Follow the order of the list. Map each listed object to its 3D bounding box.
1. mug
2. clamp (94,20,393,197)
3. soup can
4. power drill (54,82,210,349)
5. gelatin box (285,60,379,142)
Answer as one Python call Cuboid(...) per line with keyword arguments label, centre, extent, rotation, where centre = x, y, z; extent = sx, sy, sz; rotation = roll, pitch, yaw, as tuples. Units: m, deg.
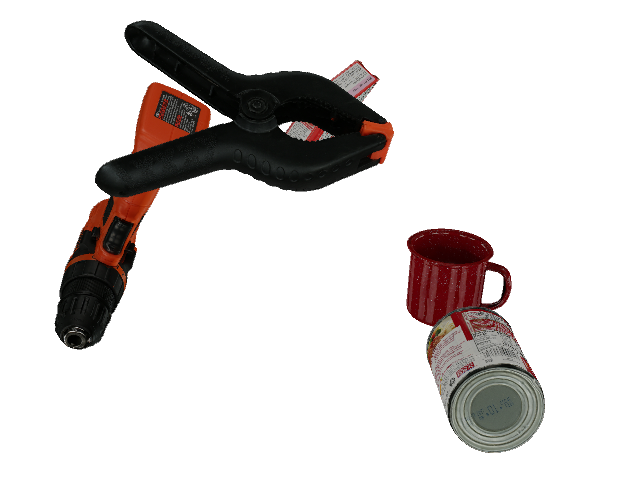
Cuboid(label="mug", centre=(0.149, 0.044, 1.160), extent=(0.117, 0.081, 0.093), rotation=(9, 25, 12))
Cuboid(label="clamp", centre=(-0.045, -0.078, 0.628), extent=(0.171, 0.120, 0.039), rotation=(1, -24, -12))
Cuboid(label="soup can", centre=(0.116, 0.097, 0.761), extent=(0.068, 0.068, 0.102), rotation=(0, 19, -3))
Cuboid(label="power drill", centre=(-0.158, -0.022, 0.872), extent=(0.057, 0.188, 0.184), rotation=(25, 31, -17))
Cuboid(label="gelatin box", centre=(0.005, -0.115, 0.961), extent=(0.089, 0.030, 0.073), rotation=(-45, -5, -44))
